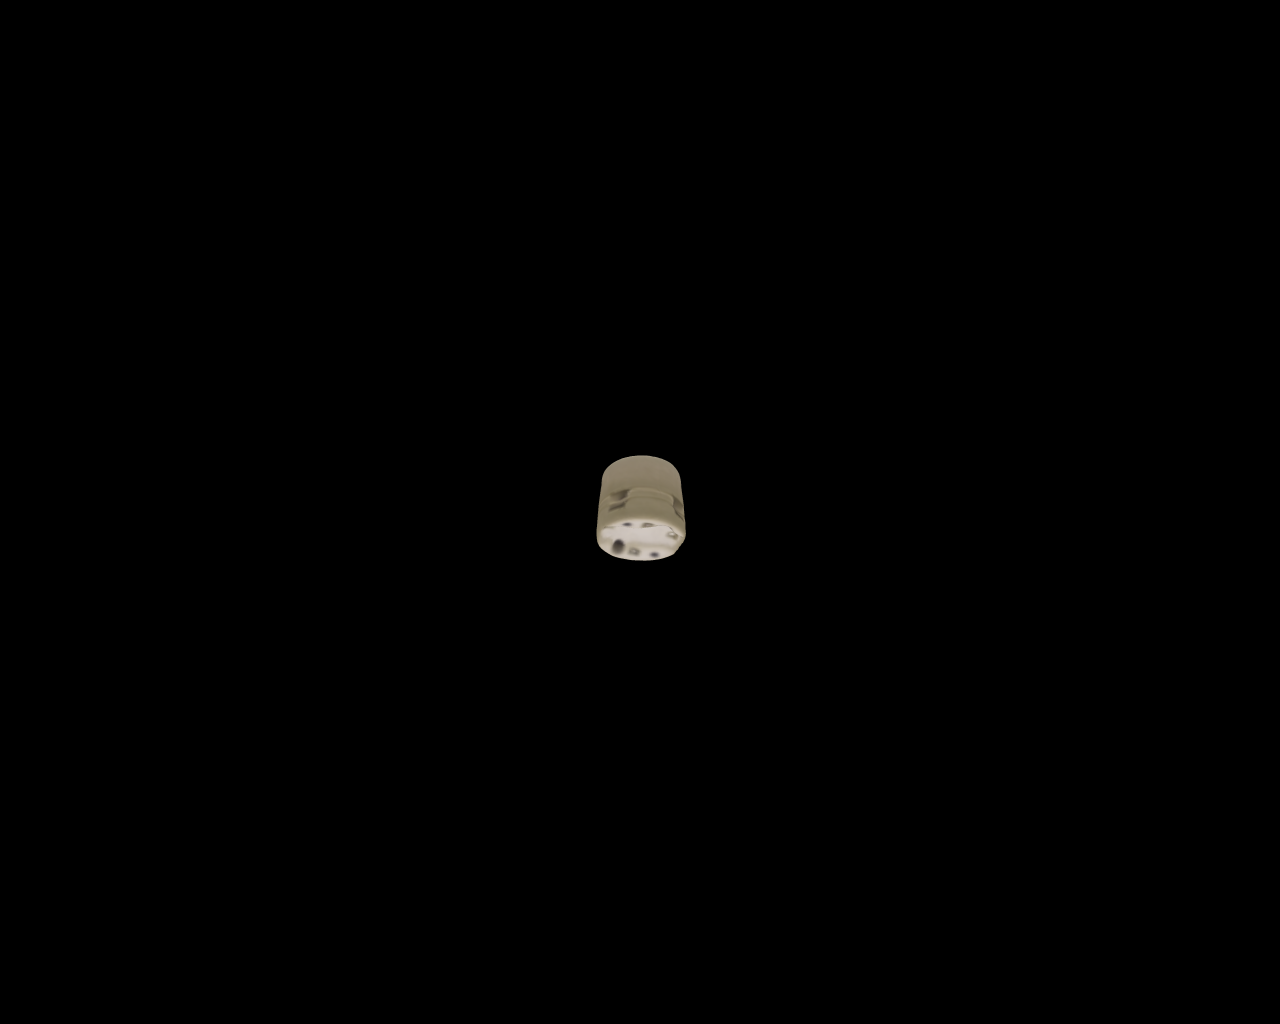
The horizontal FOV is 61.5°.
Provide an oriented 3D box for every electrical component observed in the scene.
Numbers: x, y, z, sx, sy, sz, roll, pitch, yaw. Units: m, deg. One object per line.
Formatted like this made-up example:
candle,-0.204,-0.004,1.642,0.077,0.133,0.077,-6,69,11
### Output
electrical component,0.001,-0.003,0.650,0.055,0.047,0.055,0,-32,0
